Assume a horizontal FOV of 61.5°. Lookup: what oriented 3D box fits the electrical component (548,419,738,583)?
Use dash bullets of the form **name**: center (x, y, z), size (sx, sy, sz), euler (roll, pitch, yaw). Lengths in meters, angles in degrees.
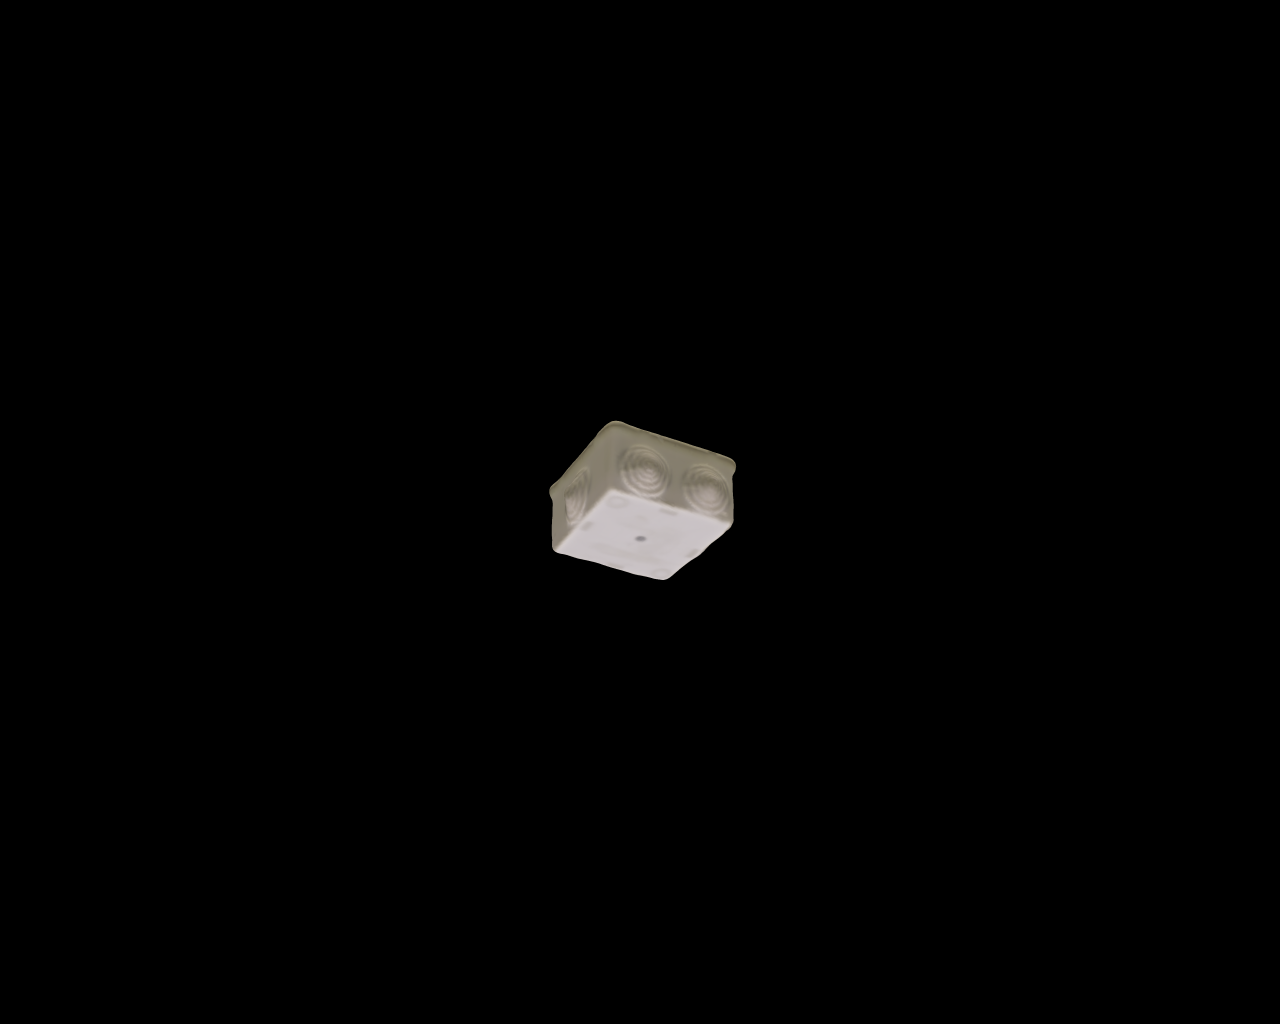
- **electrical component**: center (0.001, -0.003, 0.650), size (0.100, 0.048, 0.099), euler (17, -36, -24)
